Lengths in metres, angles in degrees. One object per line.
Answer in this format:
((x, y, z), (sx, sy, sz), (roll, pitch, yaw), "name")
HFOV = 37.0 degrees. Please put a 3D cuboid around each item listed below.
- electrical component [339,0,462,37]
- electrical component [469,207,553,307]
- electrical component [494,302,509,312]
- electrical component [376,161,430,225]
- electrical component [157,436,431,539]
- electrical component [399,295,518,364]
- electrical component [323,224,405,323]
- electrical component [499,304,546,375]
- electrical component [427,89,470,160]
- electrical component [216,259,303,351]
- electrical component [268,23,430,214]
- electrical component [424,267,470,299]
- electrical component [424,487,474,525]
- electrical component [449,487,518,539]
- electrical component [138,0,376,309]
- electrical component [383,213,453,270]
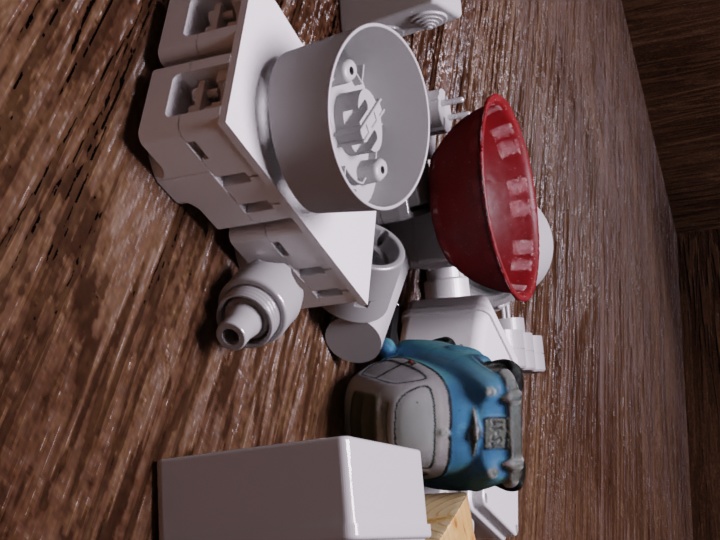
((0.032, -0.235, 0.857), (0.048, 0.100, 0.099), (11, 72, -54), "electrical component")
((0.118, -0.018, 0.991), (0.060, 0.108, 0.108), (-31, 111, -61), "electrical component")
((0.122, 0.015, 1.072), (0.062, 0.048, 0.048), (18, 66, -59), "electrical component")
((0.018, -0.084, 0.818), (0.062, 0.061, 0.096), (-22, 103, -68), "electrical component")
((-0.032, 0.121, 0.554), (0.109, 0.109, 0.056), (29, 53, -64), "electrical component")
((0.085, 0.076, 0.909), (0.113, 0.078, 0.057), (59, 34, -46), "electrical component")
((0.000, 0.000, 0.727), (0.055, 0.055, 0.047), (-68, 179, -52), "electrical component")
((0.154, 0.070, 1.120), (0.138, 0.052, 0.073), (18, 65, -67), "electrical component")
((0.053, -0.130, 0.902), (0.065, 0.077, 0.047), (54, 35, -50), "electrical component")
((-0.060, 0.023, 0.606), (0.062, 0.043, 0.043), (-54, 132, -59), "electrical component")
((-0.006, -0.079, 0.581), (0.099, 0.064, 0.099), (-8, 90, -69), "electrical component")
((0.077, 0.010, 0.962), (0.040, 0.040, 0.078), (6, 76, -68), "electrical component")
((0.052, 0.216, 0.814), (0.099, 0.048, 0.099), (54, 34, -50), "electrical component")
((0.094, 0.182, 0.923), (0.113, 0.057, 0.078), (50, 37, -53), "electrical component")
((-0.053, -0.066, 0.631), (0.186, 0.060, 0.105), (53, 35, -51), "electrical component")
((0.062, -0.033, 0.909), (0.096, 0.061, 0.061), (4, 79, -68), "electrical component")
